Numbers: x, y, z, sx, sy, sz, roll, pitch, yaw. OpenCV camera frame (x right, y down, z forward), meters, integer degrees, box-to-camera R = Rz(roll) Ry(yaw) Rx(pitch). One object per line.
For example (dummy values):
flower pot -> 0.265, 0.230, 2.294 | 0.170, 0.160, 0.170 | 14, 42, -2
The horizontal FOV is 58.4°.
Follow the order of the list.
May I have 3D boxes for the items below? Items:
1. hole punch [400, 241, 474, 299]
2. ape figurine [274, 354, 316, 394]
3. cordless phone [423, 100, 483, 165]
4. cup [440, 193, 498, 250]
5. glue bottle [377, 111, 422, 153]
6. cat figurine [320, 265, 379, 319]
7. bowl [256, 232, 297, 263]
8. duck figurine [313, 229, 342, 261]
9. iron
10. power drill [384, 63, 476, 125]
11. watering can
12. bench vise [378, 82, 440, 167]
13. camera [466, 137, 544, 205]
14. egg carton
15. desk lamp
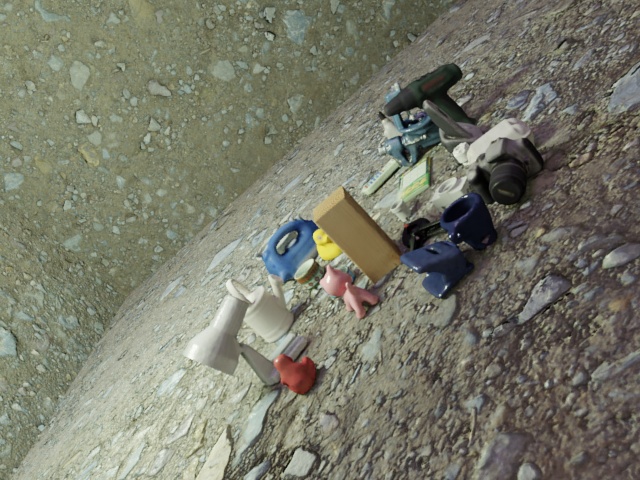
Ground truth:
hole punch -> 0.219, 0.040, 1.085 | 0.101, 0.091, 0.108 | -45, 18, 0
ape figurine -> -0.056, 0.269, 1.181 | 0.077, 0.092, 0.076 | -38, 19, 21
cordless phone -> 0.326, -0.296, 1.446 | 0.094, 0.185, 0.147 | -38, 19, 20
cup -> 0.282, -0.018, 1.067 | 0.091, 0.095, 0.118 | -25, 26, 46
glue bottle -> 0.231, -0.324, 1.742 | 0.078, 0.173, 0.037 | -34, 21, 30
cat figurine -> 0.053, 0.105, 1.265 | 0.067, 0.118, 0.127 | -48, 18, -10
bowl -> -0.131, 0.028, 1.925 | 0.167, 0.075, 0.167 | -39, 18, 16
duck figurine -> 0.015, 0.006, 1.628 | 0.078, 0.086, 0.104 | -53, 19, -23
iron -> -0.084, 0.010, 1.747 | 0.259, 0.142, 0.118 | -54, 20, -26
power drill -> 0.317, -0.360, 1.572 | 0.229, 0.209, 0.075 | -43, 18, 6
watering can -> -0.162, 0.164, 1.487 | 0.173, 0.194, 0.100 | -49, 18, -14
bench vise -> 0.241, -0.331, 1.657 | 0.207, 0.220, 0.121 | -42, 18, 9
camera -> 0.358, -0.131, 1.144 | 0.143, 0.101, 0.137 | -30, 23, 39
egg carton -> 0.398, -0.204, 1.270 | 0.150, 0.069, 0.107 | -38, 19, 19
desk lamp -> -0.175, 0.241, 1.308 | 0.203, 0.214, 0.117 | -51, 19, -19
